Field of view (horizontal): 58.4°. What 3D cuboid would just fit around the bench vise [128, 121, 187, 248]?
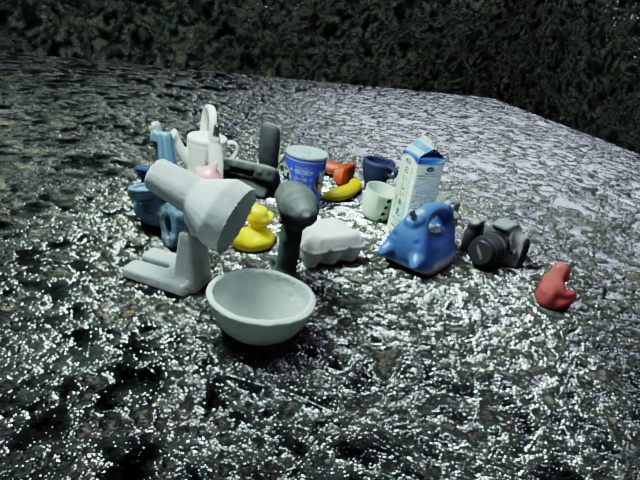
[{"bbox_3d":[-0.286,-0.110,1.124,0.206,0.220,0.122,20,26,22],"label":"bench vise"}]

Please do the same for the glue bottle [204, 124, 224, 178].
[{"bbox_3d":[-0.255,-0.193,1.376,0.037,0.173,0.078,-4,27,-27],"label":"glue bottle"}]

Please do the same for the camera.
[{"bbox_3d":[0.379,0.000,1.280,0.137,0.101,0.142,-15,34,-43],"label":"camera"}]

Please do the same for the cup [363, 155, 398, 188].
[{"bbox_3d":[0.166,-0.174,1.590,0.092,0.095,0.117,-13,33,-41],"label":"cup"}]

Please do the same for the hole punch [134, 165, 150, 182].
[{"bbox_3d":[-0.357,-0.130,1.298,0.108,0.091,0.101,16,25,13],"label":"hole punch"}]

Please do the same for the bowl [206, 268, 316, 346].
[{"bbox_3d":[-0.093,0.113,0.883,0.167,0.075,0.167,8,24,-3],"label":"bowl"}]

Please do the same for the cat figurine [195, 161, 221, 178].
[{"bbox_3d":[-0.244,-0.116,1.279,0.067,0.118,0.127,-2,26,-23],"label":"cat figurine"}]

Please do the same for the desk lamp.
[{"bbox_3d":[-0.219,-0.019,0.957,0.203,0.213,0.118,15,25,12],"label":"desk lamp"}]

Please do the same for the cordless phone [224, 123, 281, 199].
[{"bbox_3d":[-0.167,-0.210,1.432,0.147,0.185,0.094,12,24,4],"label":"cordless phone"}]

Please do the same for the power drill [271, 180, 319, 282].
[{"bbox_3d":[-0.047,-0.001,0.989,0.076,0.208,0.229,4,25,-12],"label":"power drill"}]

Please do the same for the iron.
[{"bbox_3d":[0.237,-0.023,1.226,0.118,0.141,0.259,25,28,31],"label":"iron"}]

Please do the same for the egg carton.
[{"bbox_3d":[0.011,0.004,1.169,0.151,0.069,0.107,-9,30,-35],"label":"egg carton"}]

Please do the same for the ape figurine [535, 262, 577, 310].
[{"bbox_3d":[0.468,0.087,1.133,0.076,0.092,0.077,1,26,-19],"label":"ape figurine"}]

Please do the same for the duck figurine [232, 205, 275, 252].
[{"bbox_3d":[-0.134,-0.029,1.166,0.077,0.086,0.105,27,29,34],"label":"duck figurine"}]

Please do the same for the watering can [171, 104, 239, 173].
[{"bbox_3d":[-0.293,-0.243,1.446,0.173,0.194,0.100,-14,33,-42],"label":"watering can"}]
